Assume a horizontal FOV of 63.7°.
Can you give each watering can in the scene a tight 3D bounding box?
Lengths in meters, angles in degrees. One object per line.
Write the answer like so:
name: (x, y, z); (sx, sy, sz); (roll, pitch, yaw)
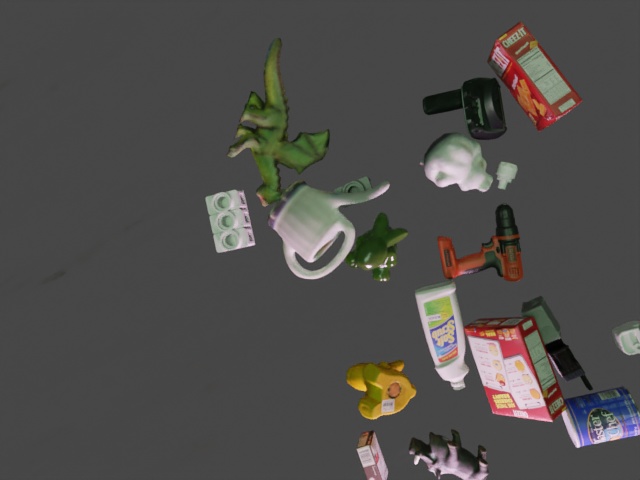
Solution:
watering can: (0.004, -0.063, 1.258); (0.226, 0.105, 0.342); (42, 116, 13)

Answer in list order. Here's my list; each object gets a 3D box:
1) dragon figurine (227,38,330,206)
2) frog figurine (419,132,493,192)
dragon figurine: (-0.090, -0.282, 1.320); (0.242, 0.123, 0.408); (23, 98, -6)
frog figurine: (0.326, -0.170, 1.204); (0.138, 0.121, 0.161); (-39, 71, -8)
